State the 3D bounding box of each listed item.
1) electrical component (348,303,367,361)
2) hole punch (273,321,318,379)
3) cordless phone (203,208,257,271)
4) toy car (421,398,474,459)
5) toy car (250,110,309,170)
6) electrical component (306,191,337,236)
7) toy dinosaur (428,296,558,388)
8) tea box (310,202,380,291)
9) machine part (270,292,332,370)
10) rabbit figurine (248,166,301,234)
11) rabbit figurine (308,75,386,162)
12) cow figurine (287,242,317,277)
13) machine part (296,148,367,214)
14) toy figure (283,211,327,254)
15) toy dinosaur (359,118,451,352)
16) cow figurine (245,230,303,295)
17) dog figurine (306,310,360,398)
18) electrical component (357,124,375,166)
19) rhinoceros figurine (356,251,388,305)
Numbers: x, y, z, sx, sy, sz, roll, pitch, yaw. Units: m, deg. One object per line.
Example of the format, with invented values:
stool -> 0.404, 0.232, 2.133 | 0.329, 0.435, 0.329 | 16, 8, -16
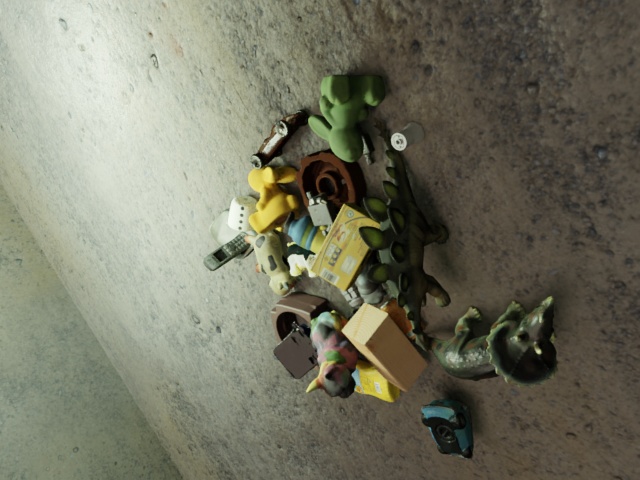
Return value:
electrical component -> 0.125, 0.245, 1.387 | 0.134, 0.058, 0.114 | 43, 139, 14
hole punch -> -0.044, 0.291, 1.440 | 0.116, 0.092, 0.142 | -42, 80, 18
cordless phone -> -0.277, 0.008, 1.519 | 0.147, 0.184, 0.088 | 43, 141, 14
toy car -> 0.322, 0.438, 1.289 | 0.109, 0.103, 0.161 | -13, 109, 44
toy car -> -0.099, -0.240, 1.266 | 0.053, 0.089, 0.202 | 50, 139, 2
electrical component -> 0.006, -0.062, 1.229 | 0.078, 0.045, 0.102 | 0, 113, 40
toy dinosaur -> 0.325, 0.225, 1.087 | 0.405, 0.192, 0.131 | -31, 90, 47
tea box -> 0.062, 0.014, 1.170 | 0.098, 0.068, 0.169 | 32, 103, 13
machine part -> -0.034, 0.255, 1.521 | 0.202, 0.087, 0.200 | 7, 120, 39
rabbit figurine -> -0.127, -0.121, 1.356 | 0.173, 0.122, 0.162 | 61, 139, 24
rabbit figurine -> 0.042, -0.245, 1.093 | 0.159, 0.121, 0.170 | 17, 112, 55
cow figurine -> -0.013, 0.043, 1.385 | 0.167, 0.068, 0.098 | -2, 107, 43
machine part -> 0.027, -0.128, 1.246 | 0.180, 0.056, 0.179 | 22, 127, 32
toy figure -> -0.003, -0.003, 1.305 | 0.180, 0.089, 0.082 | 21, 176, 4
toy dinosaur -> 0.169, -0.013, 1.080 | 0.105, 0.198, 0.471 | -19, 68, 37
cow figurine -> -0.123, 0.064, 1.489 | 0.127, 0.085, 0.194 | 8, 120, 48
dog figurine -> 0.023, 0.279, 1.291 | 0.191, 0.219, 0.108 | 47, 115, 9
electrical component -> 0.084, -0.204, 1.169 | 0.063, 0.021, 0.094 | -10, 108, 46
rhinoceros figurine -> 0.106, 0.060, 1.253 | 0.073, 0.112, 0.190 | -10, 96, 17
